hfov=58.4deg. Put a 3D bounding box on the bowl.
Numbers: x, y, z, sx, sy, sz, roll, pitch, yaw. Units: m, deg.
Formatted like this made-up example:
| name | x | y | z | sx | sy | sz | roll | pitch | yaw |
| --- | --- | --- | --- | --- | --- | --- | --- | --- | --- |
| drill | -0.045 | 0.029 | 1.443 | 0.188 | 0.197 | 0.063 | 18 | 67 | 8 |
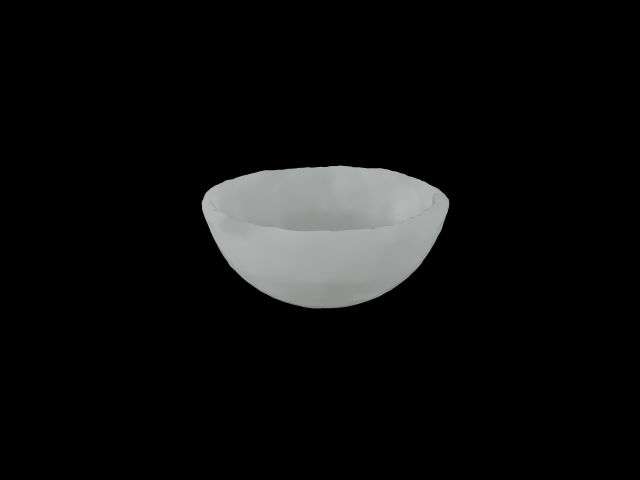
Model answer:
| name | x | y | z | sx | sy | sz | roll | pitch | yaw |
| --- | --- | --- | --- | --- | --- | --- | --- | --- | --- |
| bowl | 0.004 | 0.001 | 0.400 | 0.167 | 0.075 | 0.167 | 0 | 21 | 0 |
